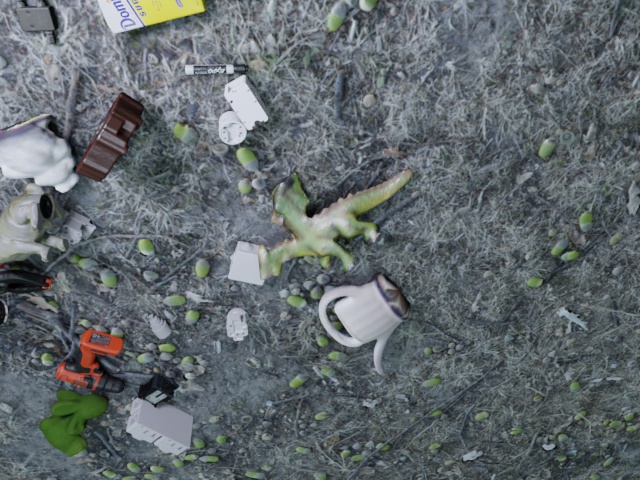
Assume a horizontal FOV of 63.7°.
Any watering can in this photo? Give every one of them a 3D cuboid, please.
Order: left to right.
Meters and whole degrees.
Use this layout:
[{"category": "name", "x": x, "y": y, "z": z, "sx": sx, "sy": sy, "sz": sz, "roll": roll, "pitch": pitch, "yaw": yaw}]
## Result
[{"category": "watering can", "x": 0.148, "y": 0.225, "z": 1.386, "sx": 0.223, "sy": 0.106, "sz": 0.342, "roll": -34, "pitch": 120, "yaw": 14}]

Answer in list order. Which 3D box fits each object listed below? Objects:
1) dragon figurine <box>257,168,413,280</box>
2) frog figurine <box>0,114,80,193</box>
[{"category": "dragon figurine", "x": 0.004, "y": -0.060, "z": 1.187, "sx": 0.241, "sy": 0.124, "sz": 0.408, "roll": 34, "pitch": 99, "yaw": -19}, {"category": "frog figurine", "x": -0.562, "y": -0.157, "z": 1.027, "sx": 0.138, "sy": 0.124, "sz": 0.157, "roll": -26, "pitch": 114, "yaw": -12}]
